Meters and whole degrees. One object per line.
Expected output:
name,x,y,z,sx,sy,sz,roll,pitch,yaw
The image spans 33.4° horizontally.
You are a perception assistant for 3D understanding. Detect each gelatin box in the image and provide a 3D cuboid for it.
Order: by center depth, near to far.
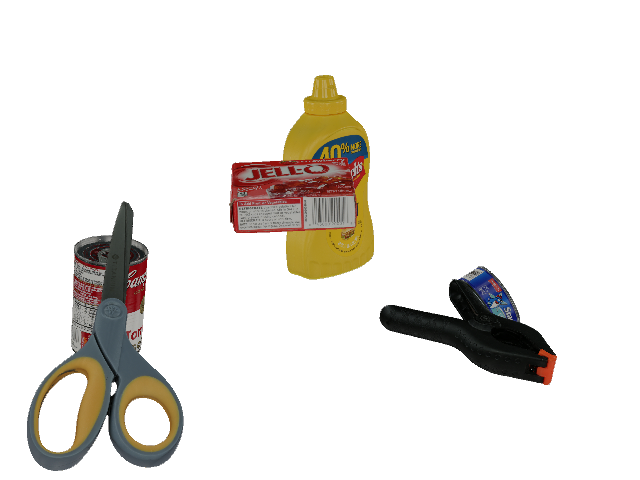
gelatin box,-0.021,-0.034,0.774,0.089,0.030,0.073,-2,25,-2

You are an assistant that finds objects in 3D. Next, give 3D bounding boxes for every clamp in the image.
clamp,0.156,0.085,1.025,0.172,0.039,0.120,24,36,30

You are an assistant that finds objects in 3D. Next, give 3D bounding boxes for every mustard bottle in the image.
mustard bottle,0.007,-0.064,1.038,0.096,0.192,0.058,-17,23,-37

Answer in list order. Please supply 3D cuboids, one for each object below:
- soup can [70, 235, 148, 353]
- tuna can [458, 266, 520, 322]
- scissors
soup can,-0.199,0.055,0.999,0.068,0.102,0.068,6,21,-3
tuna can,0.195,0.075,1.256,0.033,0.086,0.086,-30,7,-12
scissors,-0.112,0.059,0.653,0.096,0.201,0.016,20,-43,-1
